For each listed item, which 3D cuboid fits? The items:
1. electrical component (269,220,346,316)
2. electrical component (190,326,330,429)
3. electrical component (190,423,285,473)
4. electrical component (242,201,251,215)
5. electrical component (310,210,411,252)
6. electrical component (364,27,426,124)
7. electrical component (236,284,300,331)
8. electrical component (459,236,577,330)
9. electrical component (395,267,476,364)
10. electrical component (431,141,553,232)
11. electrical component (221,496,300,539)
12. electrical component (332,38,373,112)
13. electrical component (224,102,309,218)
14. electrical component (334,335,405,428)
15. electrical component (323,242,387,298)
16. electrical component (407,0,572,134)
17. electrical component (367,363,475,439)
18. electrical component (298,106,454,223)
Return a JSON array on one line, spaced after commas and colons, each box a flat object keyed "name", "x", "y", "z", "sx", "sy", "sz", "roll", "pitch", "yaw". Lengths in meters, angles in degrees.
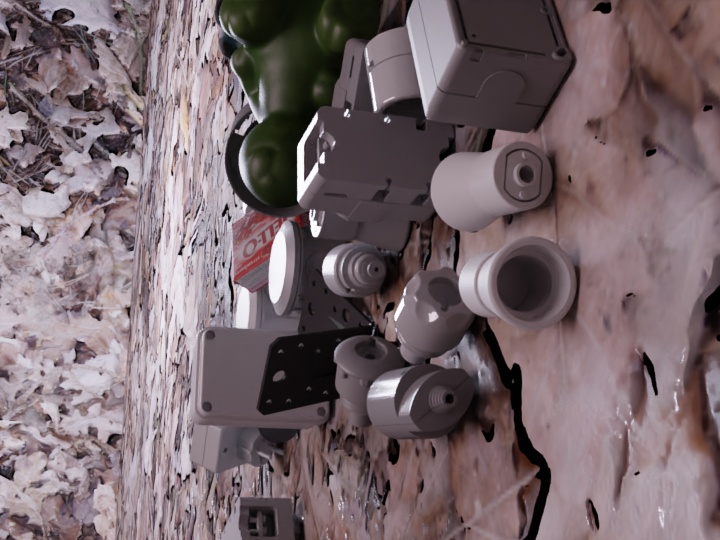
[{"name": "electrical component", "x": -0.045, "y": 0.000, "z": 0.907, "sx": 0.080, "sy": 0.051, "sz": 0.080, "roll": -175, "pitch": 90, "yaw": -73}, {"name": "electrical component", "x": -0.083, "y": 0.091, "z": 0.900, "sx": 0.057, "sy": 0.113, "sz": 0.078, "roll": 135, "pitch": 137, "yaw": -69}, {"name": "electrical component", "x": -0.108, "y": 0.167, "z": 1.041, "sx": 0.076, "sy": 0.083, "sz": 0.047, "roll": 18, "pitch": 105, "yaw": 34}, {"name": "electrical component", "x": -0.082, "y": -0.091, "z": 1.040, "sx": 0.095, "sy": 0.059, "sz": 0.053, "roll": 116, "pitch": 153, "yaw": -50}, {"name": "electrical component", "x": -0.002, "y": -0.037, "z": 0.750, "sx": 0.044, "sy": 0.065, "sz": 0.044, "roll": -175, "pitch": 90, "yaw": -73}, {"name": "electrical component", "x": 0.032, "y": -0.120, "z": 0.686, "sx": 0.055, "sy": 0.055, "sz": 0.047, "roll": 132, "pitch": 137, "yaw": -63}, {"name": "electrical component", "x": -0.088, "y": 0.046, "z": 1.035, "sx": 0.080, "sy": 0.051, "sz": 0.080, "roll": -175, "pitch": 90, "yaw": -73}, {"name": "electrical component", "x": 0.074, "y": 0.007, "z": 0.533, "sx": 0.065, "sy": 0.044, "sz": 0.044, "roll": 174, "pitch": 101, "yaw": -78}, {"name": "electrical component", "x": 0.041, "y": 0.031, "z": 0.630, "sx": 0.062, "sy": 0.043, "sz": 0.043, "roll": 113, "pitch": 156, "yaw": -47}, {"name": "electrical component", "x": 0.070, "y": -0.045, "z": 0.561, "sx": 0.065, "sy": 0.044, "sz": 0.044, "roll": 169, "pitch": 105, "yaw": -68}, {"name": "electrical component", "x": -0.089, "y": 0.245, "z": 0.970, "sx": 0.089, "sy": 0.056, "sz": 0.050, "roll": 115, "pitch": 154, "yaw": -49}, {"name": "electrical component", "x": 0.012, "y": -0.113, "z": 0.755, "sx": 0.055, "sy": 0.050, "sz": 0.089, "roll": -129, "pitch": 47, "yaw": -66}, {"name": "electrical component", "x": -0.069, "y": -0.104, "z": 0.944, "sx": 0.064, "sy": 0.099, "sz": 0.099, "roll": -102, "pitch": 23, "yaw": -61}, {"name": "electrical component", "x": 0.004, "y": 0.079, "z": 0.737, "sx": 0.048, "sy": 0.048, "sz": 0.062, "roll": -110, "pitch": 23, "yaw": -55}, {"name": "electrical component", "x": 0.000, "y": 0.000, "z": 0.777, "sx": 0.078, "sy": 0.040, "sz": 0.040, "roll": 178, "pitch": 96, "yaw": -73}, {"name": "electrical component", "x": 0.063, "y": -0.124, "z": 0.569, "sx": 0.061, "sy": 0.062, "sz": 0.096, "roll": 115, "pitch": 154, "yaw": -49}, {"name": "electrical component", "x": 0.037, "y": 0.077, "z": 0.628, "sx": 0.081, "sy": 0.043, "sz": 0.043, "roll": 153, "pitch": 120, "yaw": -70}, {"name": "electrical component", "x": 0.009, "y": -0.064, "z": 0.683, "sx": 0.055, "sy": 0.089, "sz": 0.050, "roll": 132, "pitch": 140, "yaw": -63}]
